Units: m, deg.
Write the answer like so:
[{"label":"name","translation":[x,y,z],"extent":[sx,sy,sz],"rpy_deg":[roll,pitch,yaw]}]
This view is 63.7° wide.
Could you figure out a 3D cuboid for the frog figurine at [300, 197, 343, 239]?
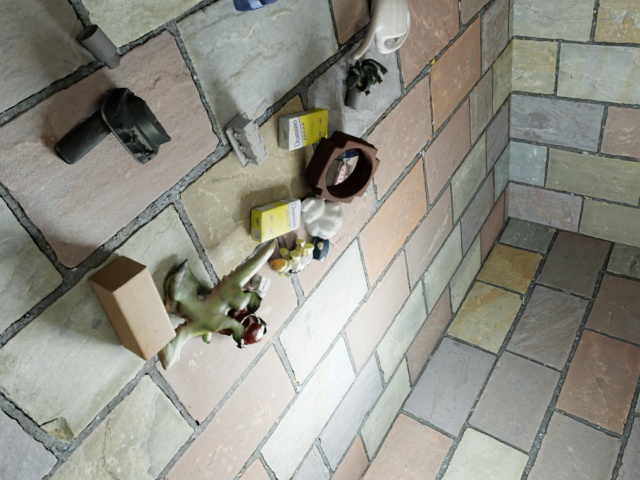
[{"label":"frog figurine","translation":[0.005,-0.081,1.600],"extent":[0.124,0.138,0.156],"rpy_deg":[43,-13,28]}]

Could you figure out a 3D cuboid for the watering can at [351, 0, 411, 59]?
[{"label":"watering can","translation":[0.199,-0.699,1.626],"extent":[0.104,0.220,0.353],"rpy_deg":[15,35,33]}]

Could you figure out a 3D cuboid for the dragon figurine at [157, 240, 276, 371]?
[{"label":"dragon figurine","translation":[-0.276,0.134,1.293],"extent":[0.122,0.415,0.239],"rpy_deg":[12,-20,40]}]
